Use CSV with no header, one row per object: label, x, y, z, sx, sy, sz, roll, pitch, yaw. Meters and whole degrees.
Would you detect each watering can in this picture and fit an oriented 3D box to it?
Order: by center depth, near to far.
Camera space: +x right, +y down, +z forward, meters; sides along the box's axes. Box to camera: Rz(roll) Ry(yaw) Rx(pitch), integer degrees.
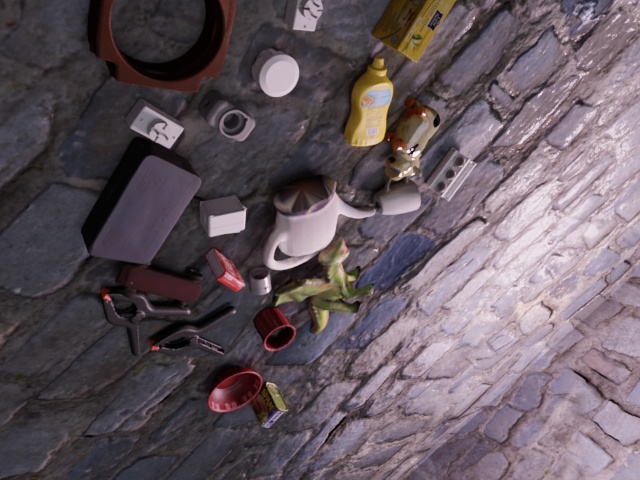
watering can,0.004,-0.061,1.212,0.352,0.219,0.105,-32,52,-28

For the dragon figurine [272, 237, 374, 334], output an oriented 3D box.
dragon figurine,-0.015,0.142,1.363,0.242,0.125,0.402,10,-48,-30
